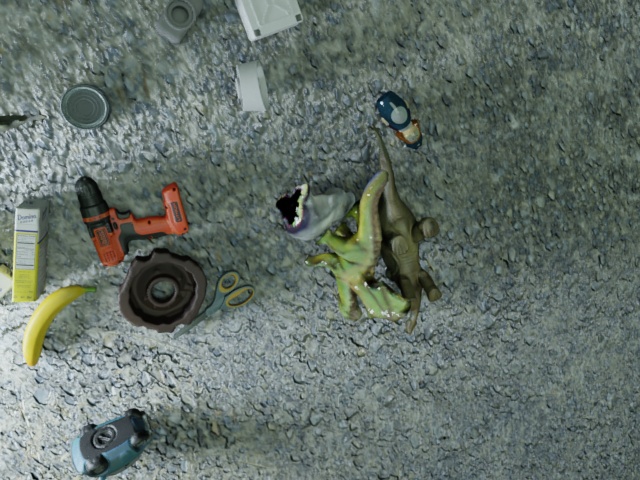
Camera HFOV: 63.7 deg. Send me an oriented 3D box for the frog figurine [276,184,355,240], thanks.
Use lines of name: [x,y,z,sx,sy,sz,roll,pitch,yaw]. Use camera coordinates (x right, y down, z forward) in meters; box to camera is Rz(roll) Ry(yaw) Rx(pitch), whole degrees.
frog figurine: [0.003,-0.056,1.109,0.159,0.125,0.135,10,-43,-35]

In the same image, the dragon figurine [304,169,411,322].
dragon figurine: [0.106,0.054,1.067,0.124,0.244,0.402,-33,-12,-34]
